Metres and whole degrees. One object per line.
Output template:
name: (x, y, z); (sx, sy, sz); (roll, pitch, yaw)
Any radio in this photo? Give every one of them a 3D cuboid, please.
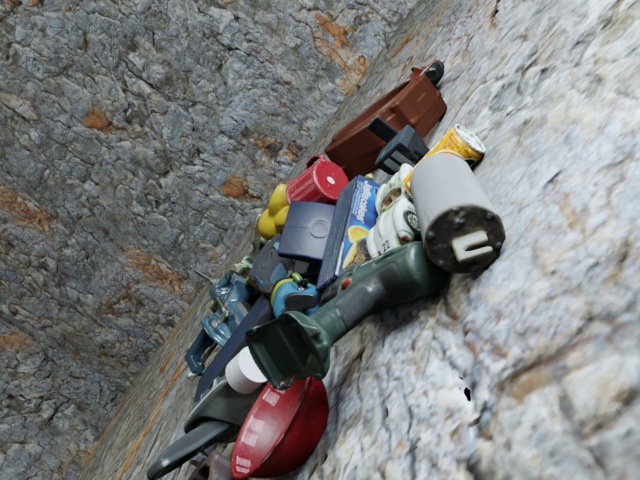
radio: (-0.140, 0.214, 0.999); (0.229, 0.073, 0.131); (-53, 11, 1)

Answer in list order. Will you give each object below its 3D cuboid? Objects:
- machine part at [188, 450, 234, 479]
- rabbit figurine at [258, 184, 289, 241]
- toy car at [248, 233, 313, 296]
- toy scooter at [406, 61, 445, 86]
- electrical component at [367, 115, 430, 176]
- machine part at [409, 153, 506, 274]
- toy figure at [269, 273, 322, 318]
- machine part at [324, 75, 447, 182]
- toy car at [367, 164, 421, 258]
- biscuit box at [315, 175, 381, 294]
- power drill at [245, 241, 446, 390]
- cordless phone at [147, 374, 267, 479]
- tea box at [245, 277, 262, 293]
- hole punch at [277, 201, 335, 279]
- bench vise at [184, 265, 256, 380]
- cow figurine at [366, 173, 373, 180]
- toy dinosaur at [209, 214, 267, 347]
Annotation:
machine part: (-0.157, 0.364, 0.688); (0.179, 0.056, 0.179); (-53, 11, 15)
rabbit figurine: (-0.051, -0.053, 1.102); (0.173, 0.122, 0.162); (-29, -7, 3)
toy car: (-0.063, 0.064, 1.036); (0.109, 0.103, 0.162); (-57, 28, 2)
toy scooter: (0.197, -0.319, 1.163); (0.184, 0.075, 0.135); (-44, 15, 29)
electrical component: (0.124, -0.141, 0.843); (0.075, 0.119, 0.048); (-35, 22, 51)
machine part: (0.141, -0.035, 0.579); (0.079, 0.079, 0.243); (-50, 13, 23)
toy figure: (-0.038, 0.095, 0.845); (0.082, 0.089, 0.180); (-50, -1, -2)
machine part: (0.118, -0.206, 0.992); (0.201, 0.087, 0.201); (-27, 17, 46)
toy car: (0.109, -0.039, 0.763); (0.073, 0.056, 0.202); (-46, 14, 35)
biscuit box: (0.051, -0.005, 0.819); (0.063, 0.059, 0.203); (-43, 26, 50)
power drill: (0.020, 0.084, 0.608); (0.207, 0.086, 0.232); (-22, -6, -41)
cordless phone: (-0.150, 0.248, 0.741); (0.146, 0.089, 0.184); (-48, -13, 23)
tea box: (-0.078, 0.042, 1.171); (0.068, 0.098, 0.169); (-41, 19, 52)
hole punch: (-0.002, -0.003, 0.885); (0.116, 0.092, 0.142); (-4, 55, 26)
bench vise: (-0.223, 0.189, 1.159); (0.224, 0.128, 0.240); (40, 97, 36)
cow figurine: (0.061, -0.115, 1.135); (0.098, 0.068, 0.167); (-57, 7, 18)
toy dinosaur: (-0.185, 0.145, 1.284); (0.404, 0.131, 0.192); (-63, 12, -9)
